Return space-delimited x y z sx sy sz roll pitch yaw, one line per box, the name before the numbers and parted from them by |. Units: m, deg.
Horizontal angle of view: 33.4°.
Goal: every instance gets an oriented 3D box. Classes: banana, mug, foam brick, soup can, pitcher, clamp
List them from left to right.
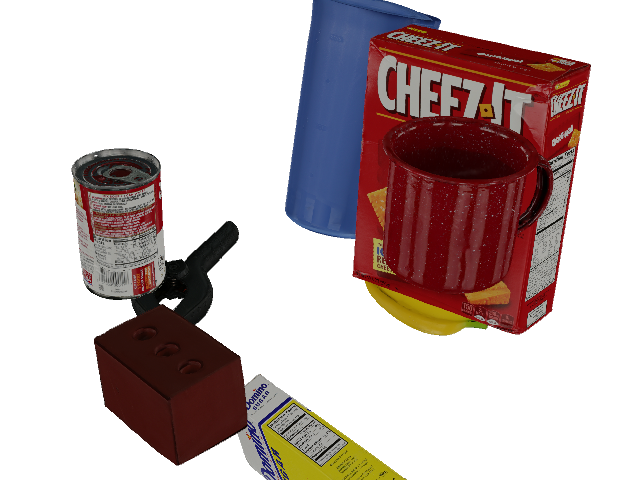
soup can | -0.157 -0.012 0.842 0.068 0.102 0.068 1 30 -1
clamp | -0.154 0.034 1.061 0.120 0.039 0.171 1 37 10
foam brick | -0.087 0.083 0.623 0.052 0.051 0.078 -27 39 -36
pitcher | 0.043 -0.126 1.107 0.145 0.243 0.149 11 16 -2
banana | 0.094 0.062 1.166 0.069 0.037 0.198 4 19 -36
mug | 0.092 -0.023 0.660 0.117 0.081 0.093 -12 33 -24

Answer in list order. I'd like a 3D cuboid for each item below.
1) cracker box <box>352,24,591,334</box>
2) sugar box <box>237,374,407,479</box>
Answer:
cracker box | 0.113 -0.049 0.858 0.164 0.214 0.071 20 31 32
sugar box | 0.001 0.190 0.873 0.176 0.093 0.048 26 53 37
